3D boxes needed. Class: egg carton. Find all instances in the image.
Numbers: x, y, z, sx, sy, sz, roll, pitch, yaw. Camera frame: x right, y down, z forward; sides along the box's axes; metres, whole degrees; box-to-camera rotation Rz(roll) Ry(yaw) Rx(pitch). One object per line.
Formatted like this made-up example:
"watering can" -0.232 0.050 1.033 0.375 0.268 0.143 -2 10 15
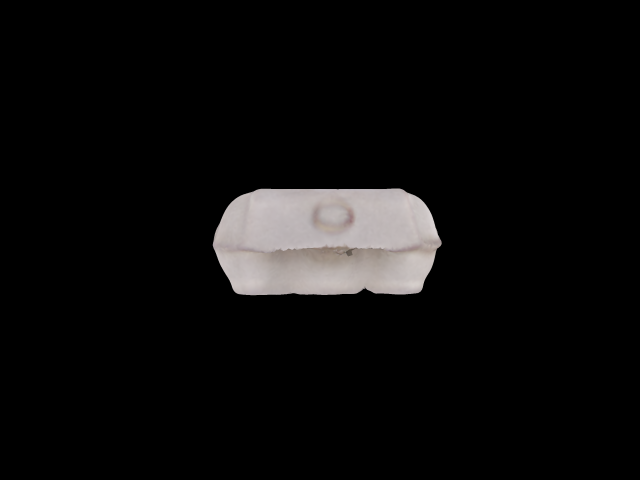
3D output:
"egg carton" 0.004 0.001 0.400 0.150 0.069 0.107 0 0 -4
